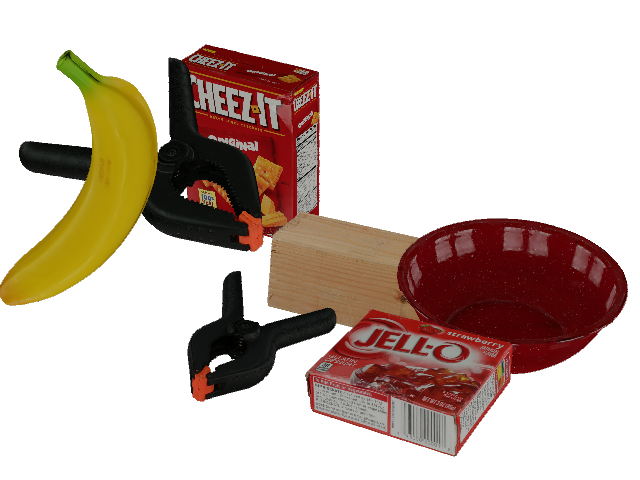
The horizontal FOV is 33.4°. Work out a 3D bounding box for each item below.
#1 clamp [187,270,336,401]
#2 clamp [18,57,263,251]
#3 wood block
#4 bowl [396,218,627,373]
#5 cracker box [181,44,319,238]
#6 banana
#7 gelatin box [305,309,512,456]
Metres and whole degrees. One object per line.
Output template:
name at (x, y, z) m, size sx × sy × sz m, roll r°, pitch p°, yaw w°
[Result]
clamp at (-0.077, 0.085, 0.993) m, size 0.120 × 0.039 × 0.171 m, roll 21°, pitch 33°, yaw 28°
clamp at (-0.112, -0.066, 0.845) m, size 0.210 × 0.036 × 0.164 m, roll 32°, pitch 58°, yaw 25°
wood block at (0.054, 0.042, 1.186) m, size 0.206 × 0.091 × 0.090 m, roll 13°, pitch 24°, yaw 18°
bowl at (0.135, 0.047, 0.768) m, size 0.162 × 0.055 × 0.162 m, roll -1°, pitch 32°, yaw 0°
cracker box at (-0.087, -0.115, 1.310) m, size 0.164 × 0.214 × 0.072 m, roll 17°, pitch 38°, yaw 24°
banana at (-0.139, -0.026, 0.632) m, size 0.069 × 0.198 × 0.037 m, roll 19°, pitch 38°, yaw -10°
gelatin box at (0.048, 0.073, 0.574) m, size 0.089 × 0.030 × 0.073 m, roll 13°, pitch 31°, yaw 29°
